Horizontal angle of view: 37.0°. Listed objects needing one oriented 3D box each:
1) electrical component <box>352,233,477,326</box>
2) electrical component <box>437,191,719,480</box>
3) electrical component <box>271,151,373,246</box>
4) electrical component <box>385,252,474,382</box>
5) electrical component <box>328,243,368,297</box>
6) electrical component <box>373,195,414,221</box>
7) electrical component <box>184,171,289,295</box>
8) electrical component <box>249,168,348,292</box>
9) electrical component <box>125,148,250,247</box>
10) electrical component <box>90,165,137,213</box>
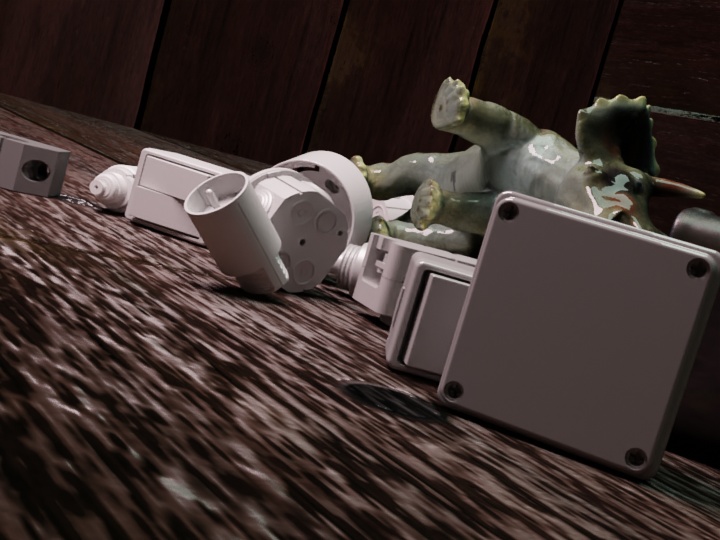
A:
[{"bbox_3d":[0.047,0.015,0.738,0.089,0.055,0.050,13,7,-25],"label":"electrical component"},{"bbox_3d":[0.107,0.029,0.517,0.109,0.108,0.056,19,7,20],"label":"electrical component"},{"bbox_3d":[-0.040,-0.045,0.861,0.099,0.099,0.064,18,12,15],"label":"electrical component"},{"bbox_3d":[0.067,0.034,0.591,0.096,0.061,0.061,16,6,-1],"label":"electrical component"},{"bbox_3d":[0.000,0.000,0.808,0.062,0.043,0.043,16,6,12],"label":"electrical component"},{"bbox_3d":[0.022,-0.044,1.099,0.051,0.080,0.080,3,13,-42],"label":"electrical component"},{"bbox_3d":[-0.073,-0.017,0.680,0.043,0.043,0.081,23,-33,49],"label":"electrical component"},{"bbox_3d":[-0.052,-0.027,0.752,0.080,0.080,0.051,12,13,-38],"label":"electrical component"},{"bbox_3d":[-0.135,-0.056,0.873,0.096,0.061,0.061,18,6,20],"label":"electrical component"},{"bbox_3d":[-0.202,-0.068,0.903,0.040,0.040,0.078,18,7,15],"label":"electrical component"}]
